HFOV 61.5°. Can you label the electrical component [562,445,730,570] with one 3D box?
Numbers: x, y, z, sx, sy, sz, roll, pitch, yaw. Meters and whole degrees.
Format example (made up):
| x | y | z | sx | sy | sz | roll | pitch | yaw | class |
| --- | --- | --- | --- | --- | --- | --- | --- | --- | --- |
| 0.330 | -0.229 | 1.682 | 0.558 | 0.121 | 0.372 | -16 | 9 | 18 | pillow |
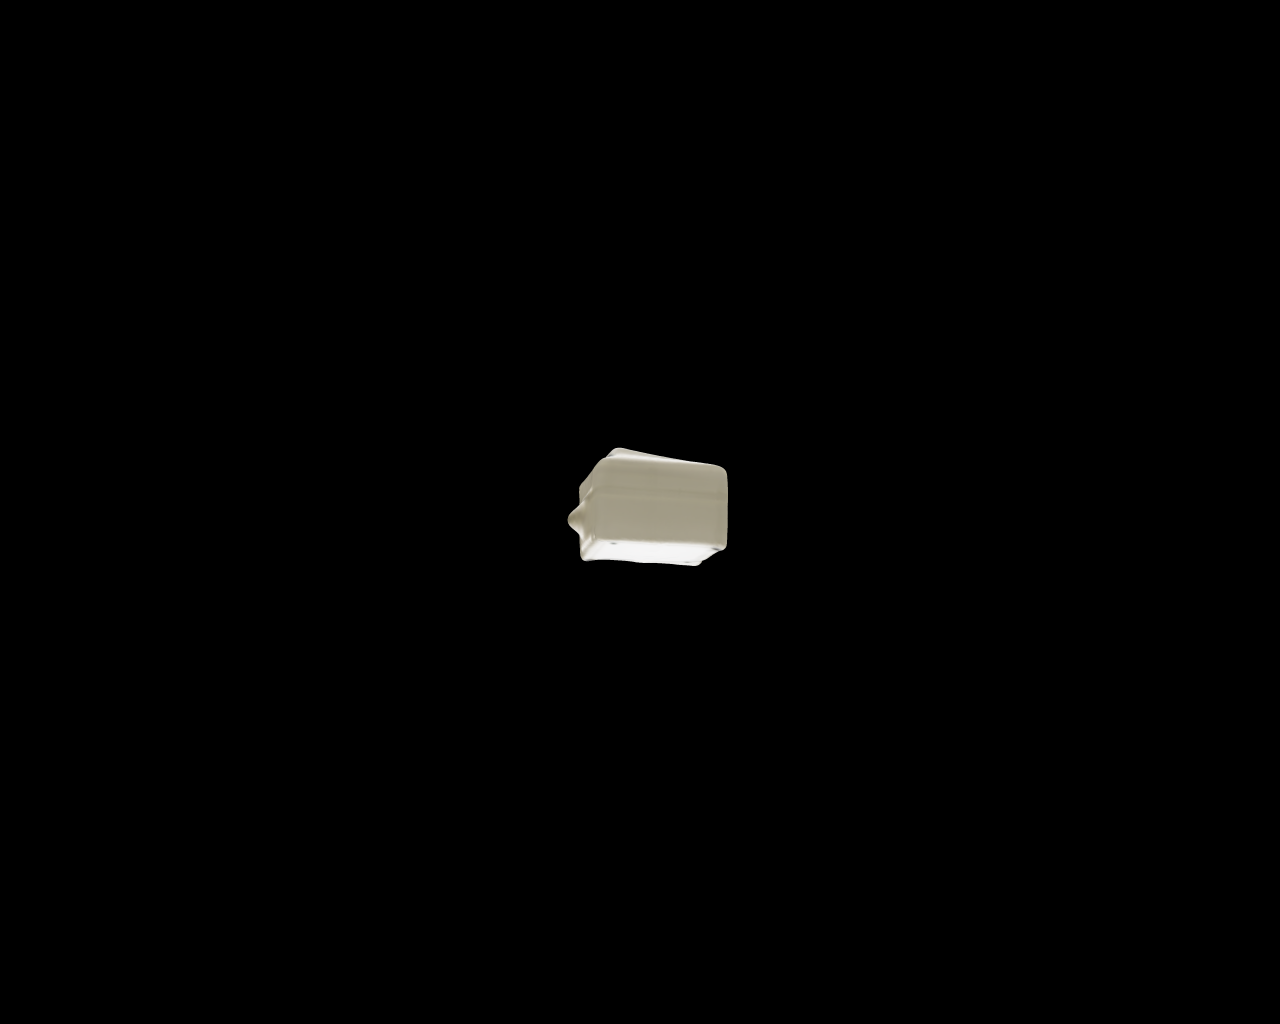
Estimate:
| x | y | z | sx | sy | sz | roll | pitch | yaw | class |
| --- | --- | --- | --- | --- | --- | --- | --- | --- | --- |
| 0.001 | -0.003 | 0.650 | 0.096 | 0.061 | 0.061 | 4 | -15 | -14 | electrical component |
